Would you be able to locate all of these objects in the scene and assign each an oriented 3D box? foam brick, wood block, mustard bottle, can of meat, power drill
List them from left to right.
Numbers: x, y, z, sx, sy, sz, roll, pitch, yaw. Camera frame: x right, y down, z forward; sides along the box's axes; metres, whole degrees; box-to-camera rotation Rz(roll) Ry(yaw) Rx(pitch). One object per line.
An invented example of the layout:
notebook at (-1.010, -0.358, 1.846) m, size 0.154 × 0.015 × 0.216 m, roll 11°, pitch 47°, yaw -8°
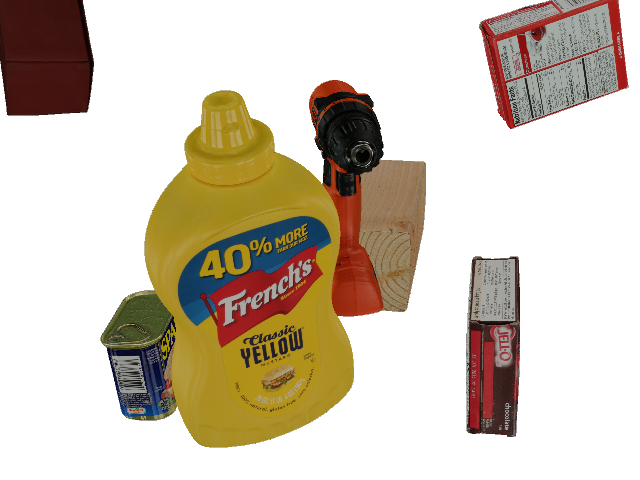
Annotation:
foam brick at (-0.172, -0.123, 0.660) m, size 0.051 × 0.078 × 0.053 m, roll -5°, pitch -30°, yaw -19°
can of meat at (-0.159, 0.107, 0.994) m, size 0.057 × 0.084 × 0.102 m, roll -3°, pitch 25°, yaw 9°
mustard bottle at (-0.036, 0.013, 0.528) m, size 0.096 × 0.191 × 0.058 m, roll -18°, pitch 38°, yaw -15°
power drill at (0.024, -0.033, 0.919) m, size 0.057 × 0.188 × 0.184 m, roll -2°, pitch 21°, yaw -4°
wood block at (0.062, -0.012, 1.158) m, size 0.091 × 0.090 × 0.206 m, roll 4°, pitch 25°, yaw 8°

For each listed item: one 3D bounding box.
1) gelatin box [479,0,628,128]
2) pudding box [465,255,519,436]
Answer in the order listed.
gelatin box at (0.158, -0.125, 0.720) m, size 0.089 × 0.073 × 0.030 m, roll -19°, pitch 37°, yaw 2°
pudding box at (0.125, 0.073, 0.768) m, size 0.039 × 0.090 × 0.113 m, roll 2°, pitch 23°, yaw 7°
